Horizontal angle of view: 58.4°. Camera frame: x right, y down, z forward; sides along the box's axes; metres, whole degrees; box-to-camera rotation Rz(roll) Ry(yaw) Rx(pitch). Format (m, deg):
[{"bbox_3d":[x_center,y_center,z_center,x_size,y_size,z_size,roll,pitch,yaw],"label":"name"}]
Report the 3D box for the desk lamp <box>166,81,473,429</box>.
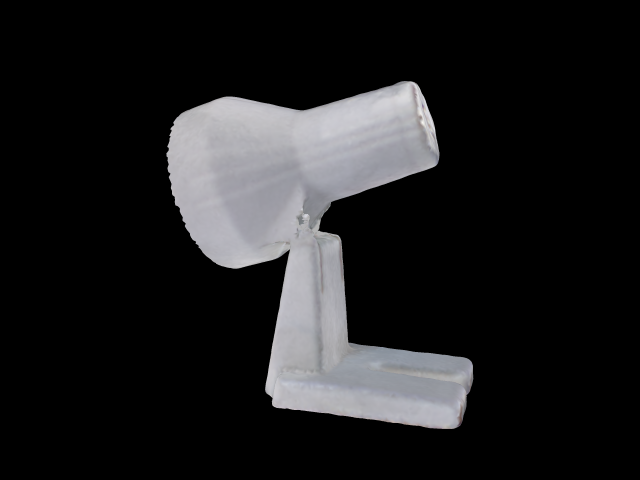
[{"bbox_3d":[0.004,0.001,0.400,0.202,0.213,0.118,2,7,18],"label":"desk lamp"}]
